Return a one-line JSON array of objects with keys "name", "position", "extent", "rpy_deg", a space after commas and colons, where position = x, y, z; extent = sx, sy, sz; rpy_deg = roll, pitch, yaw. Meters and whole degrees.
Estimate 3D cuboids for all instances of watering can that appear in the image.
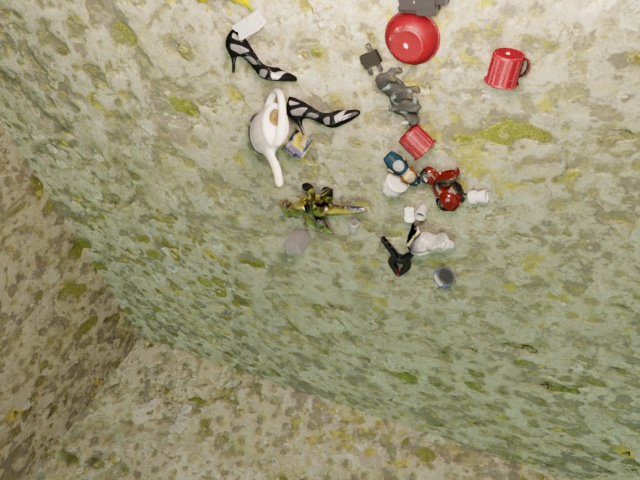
[{"name": "watering can", "position": [-0.172, -0.342, 1.770], "extent": [0.104, 0.350, 0.223], "rpy_deg": [4, 173, -26]}]

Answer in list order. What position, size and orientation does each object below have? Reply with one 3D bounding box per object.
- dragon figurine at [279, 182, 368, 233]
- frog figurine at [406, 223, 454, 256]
[{"name": "dragon figurine", "position": [0.006, -0.103, 2.054], "extent": [0.412, 0.124, 0.238], "rpy_deg": [17, 156, 20]}, {"name": "frog figurine", "position": [0.402, 0.016, 1.887], "extent": [0.159, 0.123, 0.137], "rpy_deg": [26, 174, -7]}]
